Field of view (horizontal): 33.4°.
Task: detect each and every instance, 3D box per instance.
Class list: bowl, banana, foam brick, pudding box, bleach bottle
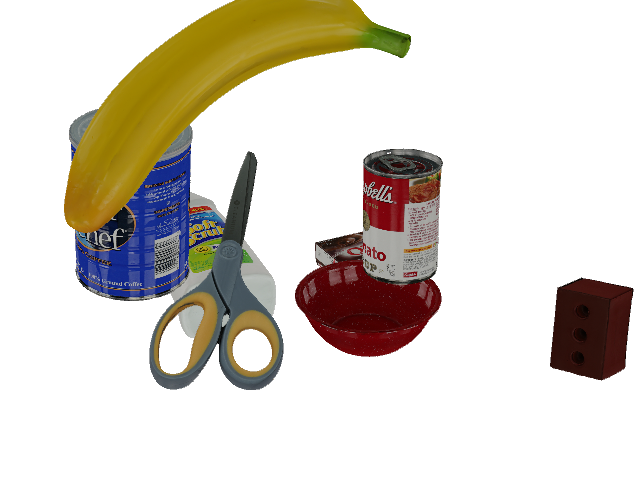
[{"bbox_3d":[0.052,0.082,1.188,0.162,0.055,0.162,0,28,0],"label":"bowl"},{"bbox_3d":[-0.051,-0.077,0.519,0.197,0.070,0.037,-33,-32,-18],"label":"banana"},{"bbox_3d":[0.243,0.079,0.957,0.053,0.078,0.051,12,18,37],"label":"foam brick"},{"bbox_3d":[0.061,0.023,1.493,0.113,0.039,0.090,-15,27,-23],"label":"pudding box"},{"bbox_3d":[-0.136,0.008,1.135,0.102,0.068,0.251,-9,30,-23],"label":"bleach bottle"}]

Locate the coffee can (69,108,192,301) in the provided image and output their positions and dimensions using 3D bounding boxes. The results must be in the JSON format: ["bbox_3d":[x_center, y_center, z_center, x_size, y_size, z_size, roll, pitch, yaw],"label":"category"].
[{"bbox_3d":[-0.164,-0.033,0.929,0.103,0.140,0.103,4,31,-2],"label":"coffee can"}]

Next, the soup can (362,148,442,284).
[{"bbox_3d":[0.070,-0.021,0.928,0.068,0.102,0.068,0,24,0],"label":"soup can"}]

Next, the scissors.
[{"bbox_3d":[-0.049,0.023,0.738,0.096,0.201,0.016,21,-34,10],"label":"scissors"}]
